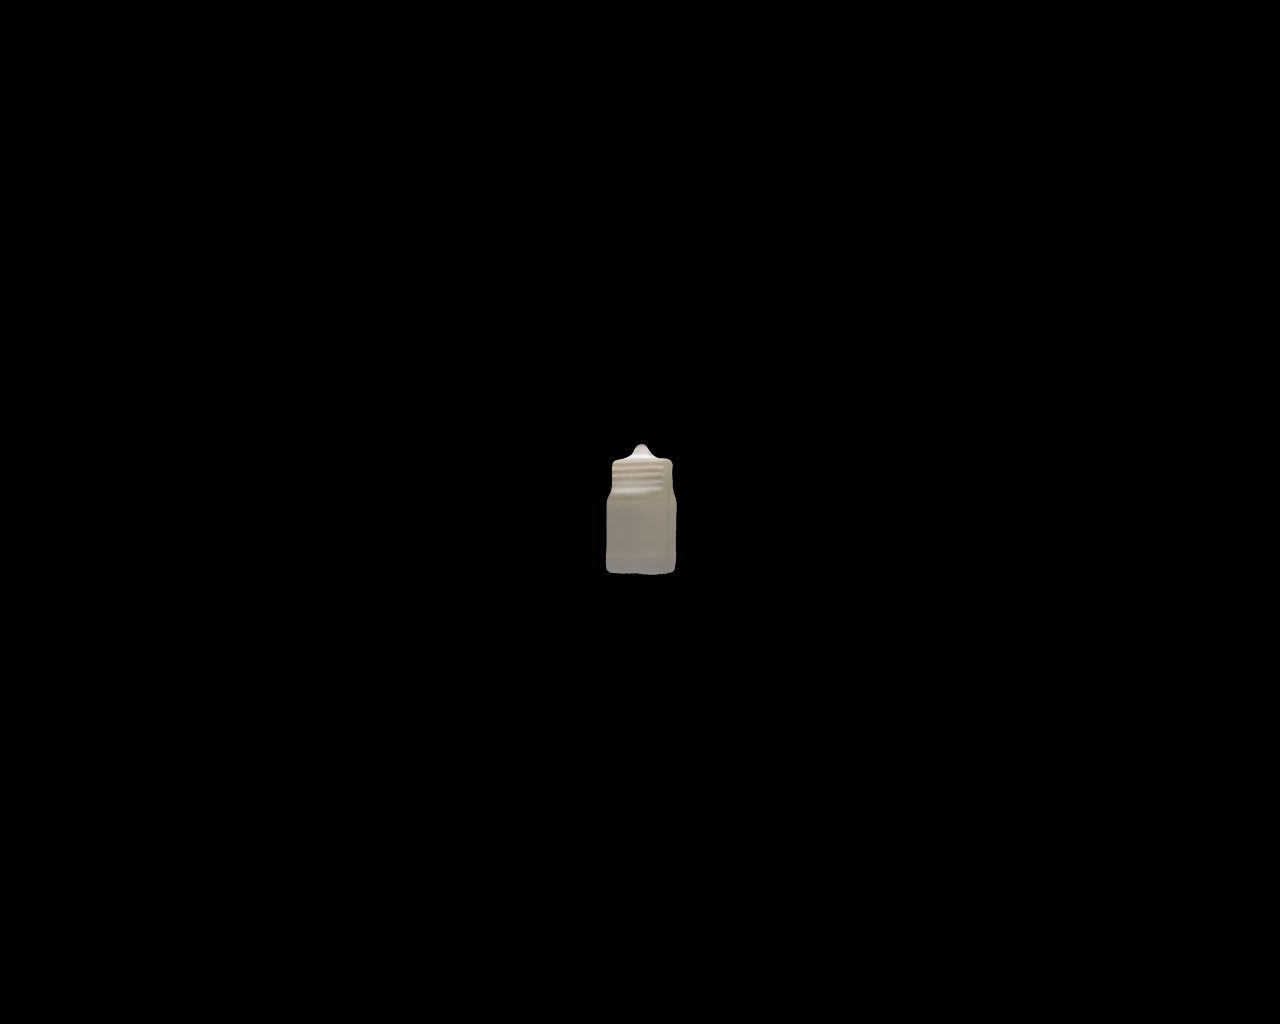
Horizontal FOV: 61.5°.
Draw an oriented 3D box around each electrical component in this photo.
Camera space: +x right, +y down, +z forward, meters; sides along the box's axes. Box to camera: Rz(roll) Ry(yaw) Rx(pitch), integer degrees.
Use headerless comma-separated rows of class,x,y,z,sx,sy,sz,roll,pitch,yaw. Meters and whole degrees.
electrical component,0.001,-0.003,0.650,0.043,0.081,0.043,0,0,0
